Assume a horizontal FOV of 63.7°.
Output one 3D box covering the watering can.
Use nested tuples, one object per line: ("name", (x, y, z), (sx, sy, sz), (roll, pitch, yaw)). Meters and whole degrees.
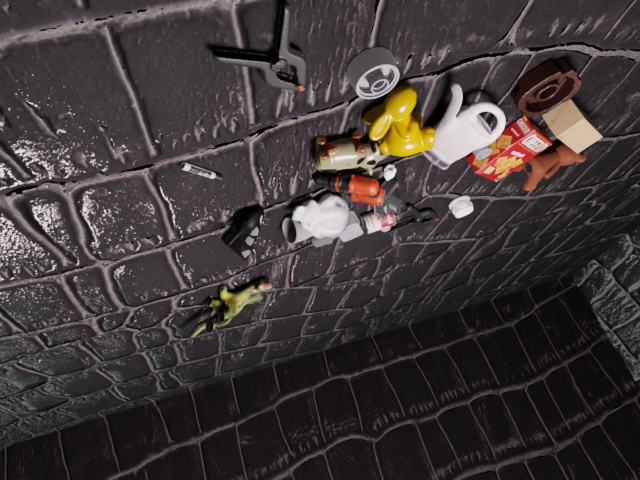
("watering can", (0.350, -0.292, 1.340), (0.221, 0.106, 0.346), (-36, 151, 30))

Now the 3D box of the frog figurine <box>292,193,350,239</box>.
("frog figurine", (0.005, -0.076, 1.508), (0.158, 0.124, 0.136), (19, 102, -42))

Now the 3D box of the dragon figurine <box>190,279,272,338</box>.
("dragon figurine", (-0.317, 0.255, 1.953), (0.244, 0.124, 0.403), (-6, 154, -45))
